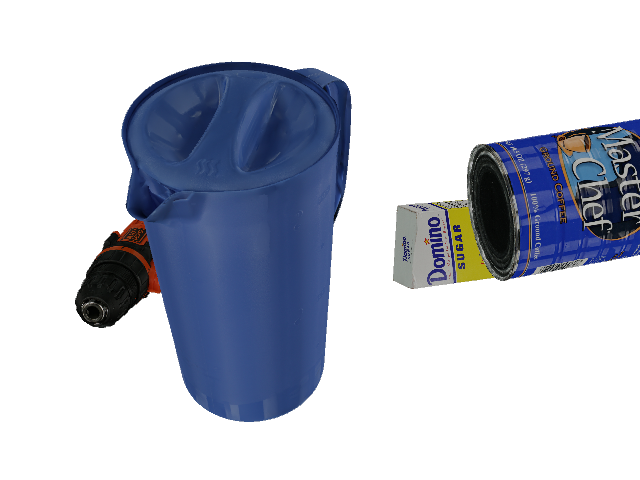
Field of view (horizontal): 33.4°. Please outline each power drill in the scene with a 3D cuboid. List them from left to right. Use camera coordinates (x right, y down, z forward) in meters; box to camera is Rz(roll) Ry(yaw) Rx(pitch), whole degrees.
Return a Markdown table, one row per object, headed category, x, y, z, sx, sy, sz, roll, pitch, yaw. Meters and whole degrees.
| category | x | y | z | sx | sy | sz | roll | pitch | yaw |
| --- | --- | --- | --- | --- | --- | --- | --- | --- | --- |
| power drill | -0.102 | 0.035 | 0.913 | 0.187 | 0.057 | 0.184 | 10 | 22 | 3 |

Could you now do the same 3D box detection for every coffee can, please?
| category | x | y | z | sx | sy | sz | roll | pitch | yaw |
| --- | --- | --- | --- | --- | --- | --- | --- | --- | --- |
| coffee can | 0.192 | -0.032 | 0.790 | 0.140 | 0.103 | 0.103 | -10 | 1 | -8 |

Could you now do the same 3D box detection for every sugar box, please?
| category | x | y | z | sx | sy | sz | roll | pitch | yaw |
| --- | --- | --- | --- | --- | --- | --- | --- | --- | --- |
| sugar box | 0.171 | 0.000 | 1.250 | 0.175 | 0.093 | 0.048 | -8 | 18 | -31 |

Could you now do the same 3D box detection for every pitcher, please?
| category | x | y | z | sx | sy | sz | roll | pitch | yaw |
| --- | --- | --- | --- | --- | --- | --- | --- | --- | --- |
| pitcher | -0.045 | 0.005 | 0.732 | 0.149 | 0.243 | 0.145 | -5 | 44 | -4 |
